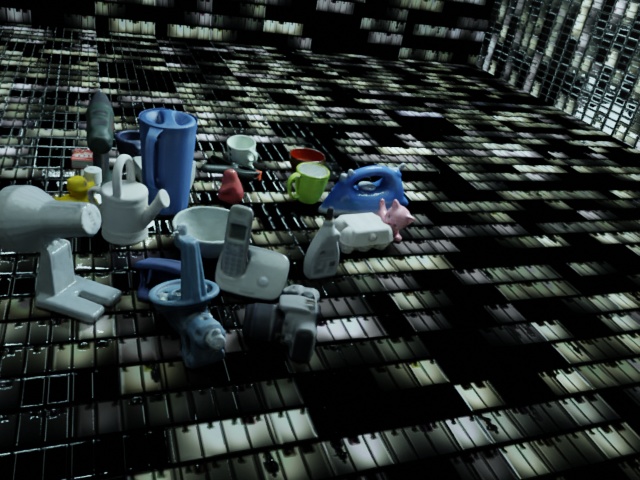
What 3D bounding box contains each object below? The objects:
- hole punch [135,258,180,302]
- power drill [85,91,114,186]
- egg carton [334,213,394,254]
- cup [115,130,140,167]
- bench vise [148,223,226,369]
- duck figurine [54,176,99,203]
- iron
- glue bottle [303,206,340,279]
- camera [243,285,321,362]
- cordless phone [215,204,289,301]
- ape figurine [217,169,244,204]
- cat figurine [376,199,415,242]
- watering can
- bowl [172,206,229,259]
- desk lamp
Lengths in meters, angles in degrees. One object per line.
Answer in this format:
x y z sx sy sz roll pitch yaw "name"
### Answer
-0.304 0.064 1.127 0.108 0.091 0.101 9 30 -2 "hole punch"
-0.559 -0.246 1.458 0.076 0.208 0.229 -2 32 -21 "power drill"
0.103 -0.017 1.423 0.151 0.069 0.107 -6 34 -27 "egg carton"
-0.513 -0.240 1.579 0.092 0.095 0.117 -9 35 -31 "cup"
-0.207 0.093 0.981 0.206 0.220 0.122 28 34 28 "bench vise"
-0.573 -0.108 1.341 0.105 0.086 0.077 -16 39 -39 "duck figurine"
0.123 -0.144 1.577 0.259 0.141 0.118 -5 33 -26 "iron"
0.011 0.004 1.252 0.078 0.173 0.037 -6 34 -26 "glue bottle"
-0.070 0.139 1.066 0.137 0.101 0.143 8 30 -5 "camera"
-0.132 0.025 1.157 0.147 0.185 0.094 11 30 1 "cordless phone"
-0.237 -0.146 1.510 0.076 0.092 0.078 26 33 25 "ape figurine"
0.185 -0.058 1.473 0.067 0.118 0.127 -6 34 -27 "cat figurine"
-0.421 -0.094 1.258 0.173 0.194 0.100 0 31 -18 "watering can"
-0.247 -0.007 1.285 0.167 0.075 0.167 8 30 -4 "bowl"
-0.471 0.015 1.034 0.203 0.213 0.118 15 30 8 "desk lamp"
